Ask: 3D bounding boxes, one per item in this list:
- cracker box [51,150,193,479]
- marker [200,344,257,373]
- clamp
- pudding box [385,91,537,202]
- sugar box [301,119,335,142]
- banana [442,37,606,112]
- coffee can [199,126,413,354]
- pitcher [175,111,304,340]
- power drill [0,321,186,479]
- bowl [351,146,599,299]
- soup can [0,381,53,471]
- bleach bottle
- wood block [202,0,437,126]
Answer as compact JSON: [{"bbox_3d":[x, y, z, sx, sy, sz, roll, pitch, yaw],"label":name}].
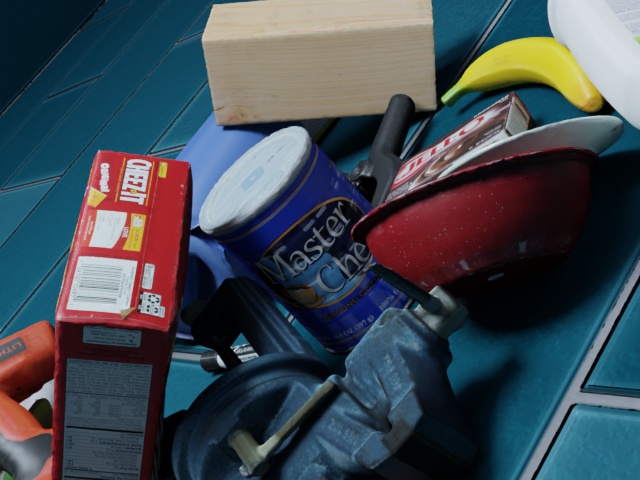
[{"bbox_3d":[-0.131,0.075,0.706,0.164,0.072,0.214,-92,11,-51],"label":"cracker box"},{"bbox_3d":[-0.059,0.094,0.871,0.121,0.020,0.020,-16,36,47],"label":"marker"},{"bbox_3d":[0.037,-0.046,0.928,0.120,0.039,0.171,-45,22,33],"label":"clamp"},{"bbox_3d":[0.108,-0.058,0.815,0.114,0.039,0.090,-30,16,26],"label":"pudding box"},{"bbox_3d":[-0.004,-0.159,1.166,0.176,0.048,0.093,-49,24,-21],"label":"sugar box"},{"bbox_3d":[0.174,-0.132,0.859,0.069,0.037,0.198,-64,26,-6],"label":"banana"},{"bbox_3d":[-0.005,0.001,0.788,0.103,0.140,0.103,-35,25,19],"label":"coffee can"},{"bbox_3d":[-0.100,-0.026,1.014,0.149,0.145,0.242,-1,39,23],"label":"pitcher"},{"bbox_3d":[-0.200,0.144,0.835,0.184,0.057,0.188,-26,45,-24],"label":"power drill"},{"bbox_3d":[0.104,-0.002,0.668,0.162,0.161,0.055,-26,74,35],"label":"bowl"},{"bbox_3d":[-0.282,0.178,1.022,0.068,0.068,0.102,-37,22,15],"label":"soup can"},{"bbox_3d":[0.220,-0.112,0.691,0.102,0.068,0.251,-6,33,5],"label":"bleach bottle"},{"bbox_3d":[0.003,-0.172,0.998,0.206,0.091,0.090,-4,34,6],"label":"wood block"}]
